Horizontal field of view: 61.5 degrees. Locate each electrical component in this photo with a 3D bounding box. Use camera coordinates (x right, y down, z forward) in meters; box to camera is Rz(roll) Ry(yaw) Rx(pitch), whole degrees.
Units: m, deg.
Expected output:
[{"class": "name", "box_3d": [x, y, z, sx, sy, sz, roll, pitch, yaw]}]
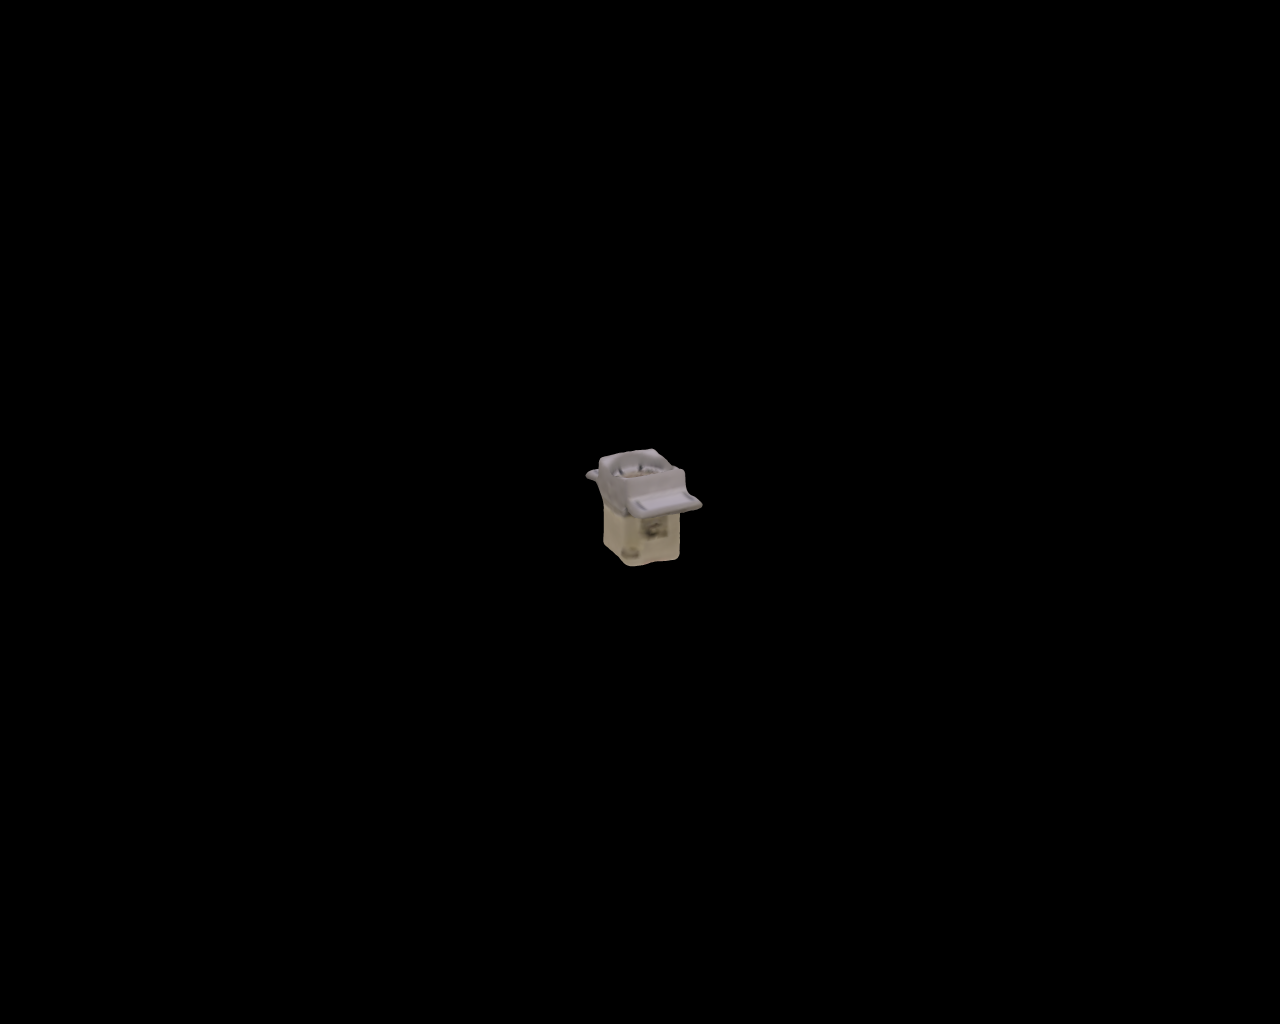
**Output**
[{"class": "electrical component", "box_3d": [0.001, -0.003, 0.650, 0.042, 0.063, 0.081, -10, 24, -22]}]
